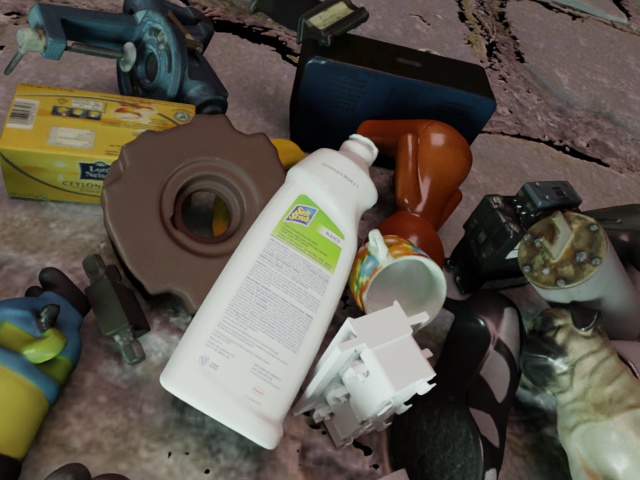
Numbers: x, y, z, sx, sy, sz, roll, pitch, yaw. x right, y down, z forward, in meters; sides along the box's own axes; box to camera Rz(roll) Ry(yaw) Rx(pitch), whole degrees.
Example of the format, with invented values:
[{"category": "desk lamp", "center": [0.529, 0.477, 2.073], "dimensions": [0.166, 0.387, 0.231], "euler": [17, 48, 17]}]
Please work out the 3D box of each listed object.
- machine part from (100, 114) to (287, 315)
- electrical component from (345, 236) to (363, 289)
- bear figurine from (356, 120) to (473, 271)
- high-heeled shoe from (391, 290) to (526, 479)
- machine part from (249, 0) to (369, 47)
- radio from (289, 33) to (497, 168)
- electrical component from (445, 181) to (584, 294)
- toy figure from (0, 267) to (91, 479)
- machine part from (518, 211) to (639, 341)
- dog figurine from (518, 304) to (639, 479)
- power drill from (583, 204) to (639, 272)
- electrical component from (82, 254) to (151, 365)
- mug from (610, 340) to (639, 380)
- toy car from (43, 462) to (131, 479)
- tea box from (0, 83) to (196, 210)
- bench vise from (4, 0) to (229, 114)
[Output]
[{"category": "machine part", "center": [-0.100, -0.024, 0.472], "dimensions": [0.179, 0.056, 0.179], "euler": [4, 79, -19]}, {"category": "electrical component", "center": [-0.003, -0.002, 0.551], "dimensions": [0.102, 0.045, 0.078], "euler": [22, 75, 3]}, {"category": "bear figurine", "center": [0.088, -0.027, 0.573], "dimensions": [0.120, 0.132, 0.196], "euler": [33, 72, -37]}, {"category": "high-heeled shoe", "center": [0.140, 0.155, 0.468], "dimensions": [0.145, 0.086, 0.249], "euler": [28, 58, -37]}, {"category": "machine part", "center": [-0.018, -0.255, 0.595], "dimensions": [0.139, 0.039, 0.084], "euler": [33, 65, 26]}, {"category": "radio", "center": [0.080, -0.160, 0.653], "dimensions": [0.230, 0.131, 0.073], "euler": [10, 48, -11]}, {"category": "electrical component", "center": [0.211, -0.005, 0.566], "dimensions": [0.115, 0.134, 0.058], "euler": [-5, 54, -26]}, {"category": "toy figure", "center": [-0.216, 0.103, 0.357], "dimensions": [0.089, 0.082, 0.180], "euler": [21, 44, 2]}, {"category": "machine part", "center": [0.257, 0.046, 0.520], "dimensions": [0.243, 0.079, 0.079], "euler": [38, 33, -43]}, {"category": "dog figurine", "center": [0.240, 0.166, 0.447], "dimensions": [0.121, 0.172, 0.191], "euler": [-10, 37, 8]}, {"category": "power drill", "center": [0.410, 0.015, 0.624], "dimensions": [0.232, 0.085, 0.207], "euler": [-1, 32, -14]}, {"category": "electrical component", "center": [-0.159, 0.057, 0.428], "dimensions": [0.021, 0.063, 0.094], "euler": [-29, 76, -8]}, {"category": "mug", "center": [0.302, 0.144, 0.511], "dimensions": [0.107, 0.080, 0.110], "euler": [-1, 50, -33]}, {"category": "toy car", "center": [-0.180, 0.216, 0.291], "dimensions": [0.089, 0.053, 0.202], "euler": [26, 46, 24]}, {"category": "tea box", "center": [-0.210, -0.090, 0.531], "dimensions": [0.170, 0.068, 0.098], "euler": [6, 50, -17]}, {"category": "bench vise", "center": [-0.212, -0.221, 0.595], "dimensions": [0.240, 0.129, 0.223], "euler": [-11, 73, -49]}]
